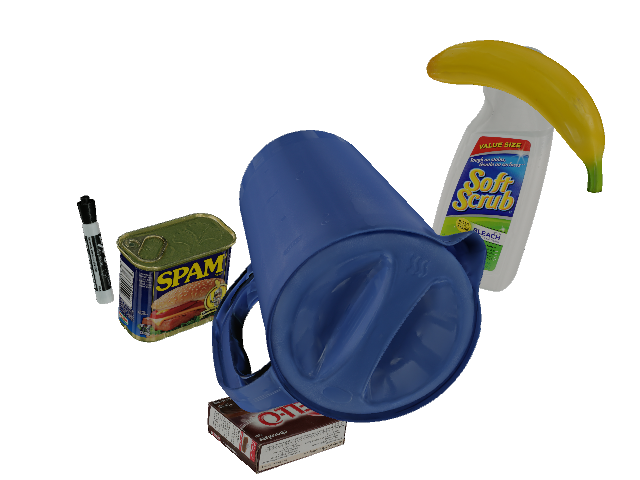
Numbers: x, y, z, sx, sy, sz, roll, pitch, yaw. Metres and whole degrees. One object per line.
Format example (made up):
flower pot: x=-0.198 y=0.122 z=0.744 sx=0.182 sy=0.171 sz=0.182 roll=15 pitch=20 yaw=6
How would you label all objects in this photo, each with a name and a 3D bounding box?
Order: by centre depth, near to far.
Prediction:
pitcher: x=0.002 y=0.014 z=0.742 sx=0.149 sy=0.145 sz=0.243 roll=5 pitch=22 yaw=-15
banana: x=0.155 y=-0.116 z=0.831 sx=0.037 sy=0.070 sz=0.198 roll=2 pitch=33 yaw=-43
can of meat: x=-0.128 y=0.033 z=0.938 sx=0.101 sy=0.084 sz=0.058 roll=-18 pitch=42 yaw=-35
bleach bottle: x=0.169 y=-0.073 z=1.045 sx=0.103 sy=0.251 sz=0.068 roll=21 pitch=38 yaw=19
pudding box: x=-0.043 y=0.183 z=1.066 sx=0.113 sy=0.039 sz=0.090 roll=-13 pitch=27 yaw=-37
marker: x=-0.242 y=0.010 z=1.146 sx=0.020 sy=0.121 sz=0.020 roll=-6 pitch=21 yaw=2
